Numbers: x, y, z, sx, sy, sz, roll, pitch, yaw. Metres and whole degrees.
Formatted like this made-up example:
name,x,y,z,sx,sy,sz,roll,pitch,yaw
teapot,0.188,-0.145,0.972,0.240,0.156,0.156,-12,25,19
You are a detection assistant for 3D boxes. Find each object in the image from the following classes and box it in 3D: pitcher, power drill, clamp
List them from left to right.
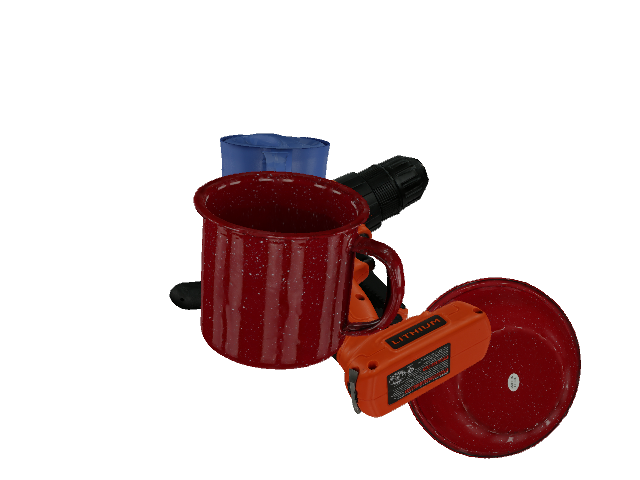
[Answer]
name,x,y,z,sx,sy,sz,roll,pitch,yaw
pitcher,-0.060,-0.007,1.305,0.145,0.243,0.148,12,15,39
clamp,-0.025,0.040,0.973,0.210,0.036,0.164,28,46,5
power drill,0.038,0.025,0.773,0.184,0.057,0.188,-28,49,-16

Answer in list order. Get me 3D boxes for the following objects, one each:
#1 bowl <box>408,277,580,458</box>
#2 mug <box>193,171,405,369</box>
name,x,y,z,sx,sy,sz,roll,pitch,yaw
bowl,0.154,0.115,0.910,0.162,0.162,0.055,0,5,-8
mug,-0.012,0.018,0.573,0.117,0.081,0.093,11,24,14
